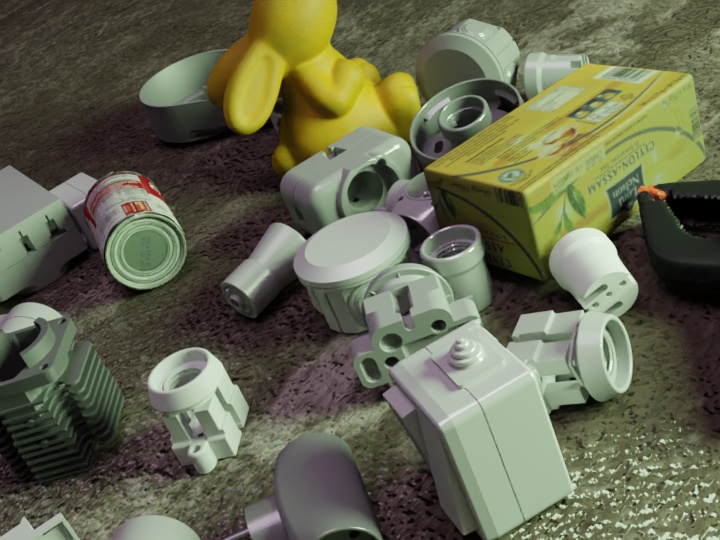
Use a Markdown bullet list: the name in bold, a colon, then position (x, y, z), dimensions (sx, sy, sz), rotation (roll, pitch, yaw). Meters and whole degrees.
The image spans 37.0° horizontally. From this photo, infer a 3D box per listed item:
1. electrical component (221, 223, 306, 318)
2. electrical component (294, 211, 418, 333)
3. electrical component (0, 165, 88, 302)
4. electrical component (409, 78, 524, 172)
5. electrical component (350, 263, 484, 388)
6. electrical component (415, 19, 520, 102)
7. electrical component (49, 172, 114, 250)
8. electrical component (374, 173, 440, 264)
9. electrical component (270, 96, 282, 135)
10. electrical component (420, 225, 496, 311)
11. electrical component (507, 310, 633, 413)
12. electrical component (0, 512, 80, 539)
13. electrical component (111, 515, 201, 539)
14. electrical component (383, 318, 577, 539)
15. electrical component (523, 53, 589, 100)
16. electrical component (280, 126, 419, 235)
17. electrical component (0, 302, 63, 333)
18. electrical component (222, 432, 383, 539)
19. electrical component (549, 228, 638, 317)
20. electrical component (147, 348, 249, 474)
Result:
- **electrical component**: position (-0.069, 0.003, 0.777), dimensions (0.044, 0.044, 0.065), rotation (12, 50, 45)
- **electrical component**: position (0.000, 0.000, 0.723), dimensions (0.080, 0.051, 0.080), rotation (-17, 31, 10)
- **electrical component**: position (-0.321, -0.033, 0.979), dimensions (0.089, 0.061, 0.150), rotation (-35, 32, -20)
- **electrical component**: position (0.089, -0.100, 0.833), dimensions (0.099, 0.064, 0.099), rotation (-16, 44, 16)
- **electrical component**: position (0.032, 0.032, 0.646), dimensions (0.078, 0.058, 0.057), rotation (-20, 33, 5)
- **electrical component**: position (0.091, -0.166, 0.899), dimensions (0.080, 0.080, 0.051), rotation (3, 34, 37)
- **electrical component**: position (-0.233, -0.064, 0.985), dimensions (0.077, 0.047, 0.066), rotation (-36, 33, -22)
- **electrical component**: position (0.045, -0.046, 0.772), dimensions (0.079, 0.044, 0.077), rotation (10, 43, 43)
- **electrical component**: position (-0.052, -0.172, 1.016), dimensions (0.047, 0.065, 0.076), rotation (0, 38, 34)
- **electrical component**: position (0.064, 0.001, 0.685), dimensions (0.040, 0.046, 0.040), rotation (-17, 31, 10)
- **electrical component**: position (0.113, 0.048, 0.579), dimensions (0.055, 0.048, 0.066), rotation (-11, 31, 35)
- **electrical component**: position (-0.183, 0.175, 0.578), dimensions (0.081, 0.042, 0.064), rotation (-34, 33, -17)
- **electrical component**: position (-0.107, 0.158, 0.544), dimensions (0.055, 0.055, 0.047), rotation (-16, 27, 11)
- **electrical component**: position (0.054, 0.075, 0.524), dimensions (0.061, 0.096, 0.061), rotation (-29, 31, -10)
- **electrical component**: position (0.161, -0.158, 0.879), dimensions (0.046, 0.040, 0.040), rotation (2, 38, 26)
- **electrical component**: position (-0.004, -0.064, 0.825), dimensions (0.095, 0.053, 0.059), rotation (-34, 32, -18)
- **electrical component**: position (-0.287, 0.073, 0.798), dimensions (0.138, 0.052, 0.073), rotation (-11, 32, 19)
- **electrical component**: position (-0.033, 0.130, 0.548), dimensions (0.079, 0.043, 0.077), rotation (-24, 31, -1)
- **electrical component**: position (0.139, 0.003, 0.638), dimensions (0.040, 0.040, 0.046), rotation (-23, 35, 0)
- **electrical component**: position (-0.099, 0.081, 0.657), dimensions (0.048, 0.055, 0.066), rotation (-13, 32, 16)
